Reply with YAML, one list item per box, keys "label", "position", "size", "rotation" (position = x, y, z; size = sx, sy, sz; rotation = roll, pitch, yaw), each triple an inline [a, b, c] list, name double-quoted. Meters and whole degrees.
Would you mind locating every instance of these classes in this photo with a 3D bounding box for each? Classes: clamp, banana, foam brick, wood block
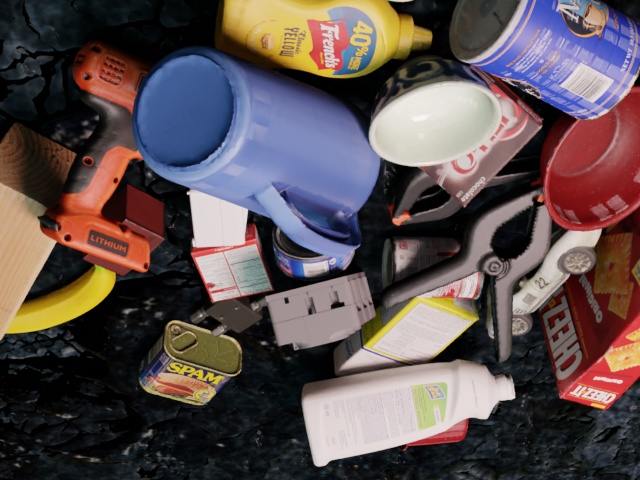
- label: "clamp"
  position: [0.151, -0.066, 1.106]
  size: [0.120, 0.039, 0.172]
  rotation: [35, 121, -29]
- label: "banana"
  position: [-0.296, 0.065, 1.199]
  size: [0.198, 0.037, 0.069]
  rotation: [-28, 132, 23]
- label: "foam brick"
  position: [-0.204, -0.009, 1.118]
  size: [0.052, 0.051, 0.078]
  rotation: [29, 127, -35]
- label: "wood block"
  position: [-0.315, -0.004, 1.072]
  size: [0.090, 0.090, 0.206]
  rotation: [29, 128, -14]
- label: "clamp"
  position: [0.170, 0.022, 1.126]
  size: [0.164, 0.036, 0.210]
  rotation: [19, 113, -14]

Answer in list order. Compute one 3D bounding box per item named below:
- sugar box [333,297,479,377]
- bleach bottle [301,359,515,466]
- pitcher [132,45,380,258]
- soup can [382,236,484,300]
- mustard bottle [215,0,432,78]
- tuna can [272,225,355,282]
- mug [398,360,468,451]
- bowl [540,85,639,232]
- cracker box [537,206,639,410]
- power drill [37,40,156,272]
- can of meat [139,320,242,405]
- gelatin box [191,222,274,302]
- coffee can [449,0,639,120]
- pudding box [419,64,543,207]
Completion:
- label: "sugar box"
  position: [0.101, 0.114, 1.286]
  size: [0.093, 0.048, 0.176]
  rotation: [22, 134, -26]
- label: "bleach bottle"
  position: [0.109, 0.203, 1.287]
  size: [0.251, 0.068, 0.102]
  rotation: [-10, 104, 6]
- label: "pitcher"
  position: [-0.047, -0.076, 0.912]
  size: [0.149, 0.145, 0.242]
  rotation: [18, -178, 26]
- label: "soup can"
  position: [0.124, 0.031, 1.183]
  size: [0.102, 0.068, 0.068]
  rotation: [2, 136, -7]
- label: "mustard bottle"
  position: [0.005, -0.188, 0.946]
  size: [0.191, 0.058, 0.096]
  rotation: [4, 139, -11]
- label: "tuna can"
  position: [-0.007, 0.001, 1.125]
  size: [0.086, 0.086, 0.034]
  rotation: [-7, 135, 2]
- label: "mug"
  position: [0.140, 0.209, 1.370]
  size: [0.081, 0.093, 0.117]
  rotation: [-2, 101, -11]
- label: "bowl"
  position: [0.275, -0.090, 1.058]
  size: [0.162, 0.055, 0.162]
  rotation: [-15, 128, -20]
- label: "cracker box"
  position: [0.324, 0.055, 1.159]
  size: [0.072, 0.164, 0.214]
  rotation: [16, 132, -18]
- label: "power drill"
  position: [-0.165, -0.070, 0.988]
  size: [0.184, 0.057, 0.187]
  rotation: [21, 87, -33]
- label: "can of meat"
  position: [-0.159, 0.151, 1.291]
  size: [0.102, 0.057, 0.084]
  rotation: [20, 134, -24]
- label: "gelatin box"
  position: [-0.096, 0.026, 1.183]
  size: [0.073, 0.030, 0.089]
  rotation: [-12, 136, 5]
- label: "coffee can"
  position: [0.200, -0.179, 0.943]
  size: [0.140, 0.103, 0.103]
  rotation: [21, 131, -26]
- label: "pudding box"
  position: [0.144, -0.103, 1.028]
  size: [0.090, 0.039, 0.114]
  rotation: [41, 117, -1]
